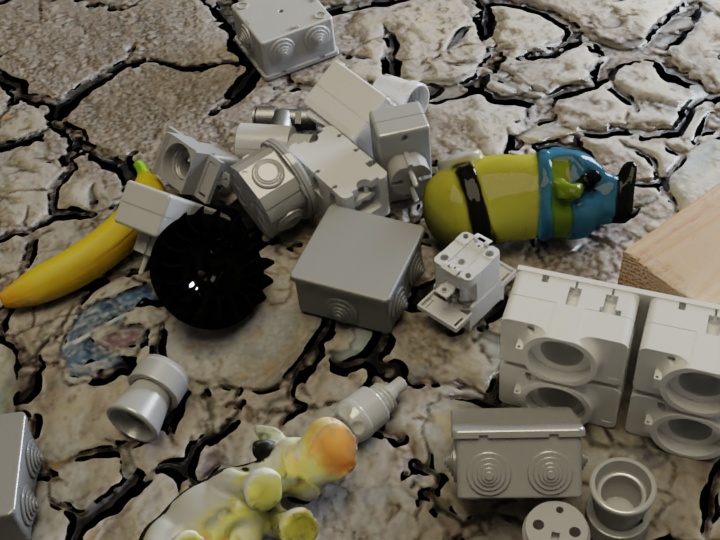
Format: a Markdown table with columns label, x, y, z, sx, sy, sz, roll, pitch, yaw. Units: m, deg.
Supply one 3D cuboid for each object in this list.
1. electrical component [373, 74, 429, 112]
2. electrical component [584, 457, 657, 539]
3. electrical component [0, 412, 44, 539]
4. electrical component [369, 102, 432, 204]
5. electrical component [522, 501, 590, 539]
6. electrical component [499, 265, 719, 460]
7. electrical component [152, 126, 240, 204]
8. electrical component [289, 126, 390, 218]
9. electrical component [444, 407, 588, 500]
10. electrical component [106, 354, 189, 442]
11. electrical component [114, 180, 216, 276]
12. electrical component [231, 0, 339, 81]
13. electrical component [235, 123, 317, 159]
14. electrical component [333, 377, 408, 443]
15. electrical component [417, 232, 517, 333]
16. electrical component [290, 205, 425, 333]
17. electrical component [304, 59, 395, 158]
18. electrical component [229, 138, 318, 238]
| label | x | y | z | sx | sy | sz | roll | pitch | yaw |
| --- | --- | --- | --- | --- | --- | --- | --- | --- | --- |
| electrical component | 0.039 | -0.171 | 1.064 | 0.046 | 0.040 | 0.040 | 27 | 56 | 33 |
| electrical component | 0.178 | 0.161 | 0.737 | 0.045 | 0.055 | 0.045 | -3 | 47 | 3 |
| electrical component | -0.287 | 0.159 | 0.794 | 0.100 | 0.048 | 0.099 | -8 | 48 | -1 |
| electrical component | 0.042 | -0.092 | 0.962 | 0.047 | 0.083 | 0.075 | -12 | 48 | -5 |
| electrical component | 0.130 | 0.186 | 0.720 | 0.045 | 0.055 | 0.045 | -3 | 48 | 3 |
| electrical component | 0.198 | 0.071 | 0.783 | 0.186 | 0.105 | 0.060 | 12 | 51 | 16 |
| electrical component | -0.150 | -0.096 | 0.998 | 0.081 | 0.042 | 0.064 | 35 | 19 | 32 |
| electrical component | -0.018 | -0.078 | 0.974 | 0.050 | 0.055 | 0.089 | -31 | 52 | -20 |
| electrical component | 0.109 | 0.127 | 0.752 | 0.100 | 0.100 | 0.048 | -2 | 92 | 5 |
| electrical component | -0.164 | 0.099 | 0.838 | 0.045 | 0.045 | 0.055 | 15 | 51 | 18 |
| electrical component | -0.175 | -0.030 | 0.942 | 0.047 | 0.083 | 0.075 | 20 | 91 | 22 |
| electrical component | -0.081 | -0.257 | 1.147 | 0.100 | 0.048 | 0.099 | -24 | 50 | -15 |
| electrical component | -0.074 | -0.116 | 1.023 | 0.081 | 0.043 | 0.043 | 4 | 49 | 9 |
| electrical component | 0.011 | 0.103 | 0.822 | 0.061 | 0.035 | 0.035 | -35 | 54 | -26 |
| electrical component | 0.088 | 0.008 | 0.880 | 0.042 | 0.063 | 0.081 | 32 | 58 | 29 |
| electrical component | 0.000 | 0.000 | 0.906 | 0.100 | 0.048 | 0.099 | 14 | 51 | 18 |
| electrical component | 0.001 | -0.144 | 1.018 | 0.096 | 0.062 | 0.061 | 42 | 96 | 34 |
| electrical component | -0.077 | -0.073 | 0.961 | 0.051 | 0.080 | 0.080 | -33 | 53 | -16 |
